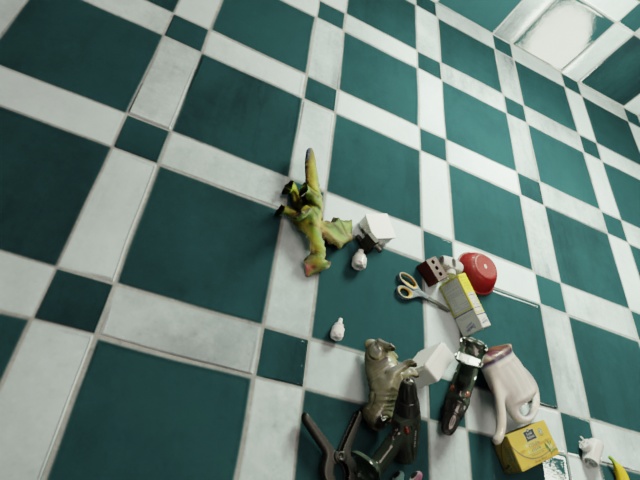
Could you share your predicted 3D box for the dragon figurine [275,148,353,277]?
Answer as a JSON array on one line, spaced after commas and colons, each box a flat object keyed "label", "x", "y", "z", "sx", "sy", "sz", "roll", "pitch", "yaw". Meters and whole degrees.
[{"label": "dragon figurine", "x": 0.005, "y": -0.078, "z": 1.540, "sx": 0.240, "sy": 0.121, "sz": 0.420, "roll": 39, "pitch": 49, "yaw": -26}]

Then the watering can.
[{"label": "watering can", "x": 0.530, "y": 0.424, "z": 1.473, "sx": 0.349, "sy": 0.102, "sz": 0.227, "roll": -9, "pitch": 65, "yaw": -49}]
